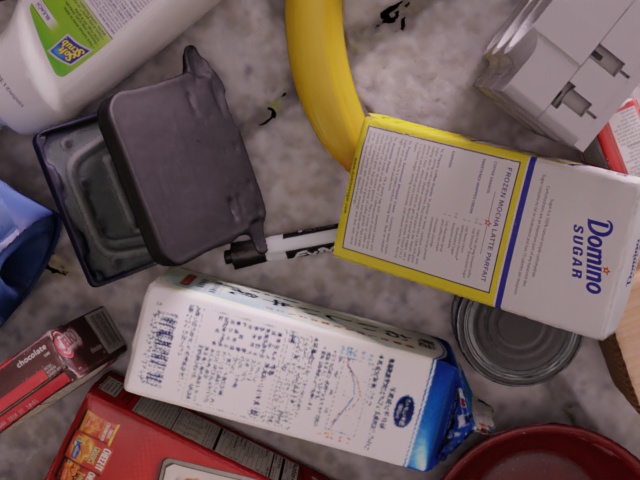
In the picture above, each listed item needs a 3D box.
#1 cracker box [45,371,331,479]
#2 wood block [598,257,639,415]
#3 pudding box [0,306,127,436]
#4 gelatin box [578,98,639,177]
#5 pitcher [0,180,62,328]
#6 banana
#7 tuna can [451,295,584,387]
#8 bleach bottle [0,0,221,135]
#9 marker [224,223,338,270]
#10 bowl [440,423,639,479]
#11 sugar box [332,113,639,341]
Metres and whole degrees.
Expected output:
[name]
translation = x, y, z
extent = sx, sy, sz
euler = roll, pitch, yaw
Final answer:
[cracker box]
translation = -0.088, 0.209, 0.721
extent = 0.213, 0.072, 0.164
euler = 26, 100, -2
[wood block]
translation = 0.276, 0.026, 0.663
extent = 0.206, 0.090, 0.091
euler = -21, 97, 6
[pudding box]
translation = -0.181, 0.088, 0.686
extent = 0.090, 0.113, 0.039
euler = -34, 89, 7
[gelatin box]
translation = 0.184, -0.050, 0.657
extent = 0.030, 0.089, 0.073
euler = -22, 97, 5
[pitcher]
translation = -0.293, -0.032, 0.664
extent = 0.243, 0.145, 0.149
euler = 34, 100, 1
[banana]
translation = 0.011, -0.139, 0.679
extent = 0.069, 0.037, 0.198
euler = 6, 99, 4
[tuna can]
translation = 0.130, 0.053, 0.703
extent = 0.086, 0.033, 0.086
euler = 1, 99, 3
[bleach bottle]
translation = -0.137, -0.156, 0.673
extent = 0.251, 0.068, 0.102
euler = -37, 81, 12
[marker]
translation = -0.005, 0.001, 0.710
extent = 0.121, 0.020, 0.020
euler = -10, 98, 5
[bowl]
translation = 0.147, 0.192, 0.712
extent = 0.162, 0.055, 0.162
euler = 1, 99, 3
[sugar box]
translation = 0.100, -0.011, 0.634
extent = 0.176, 0.048, 0.093
euler = 18, 102, 25
